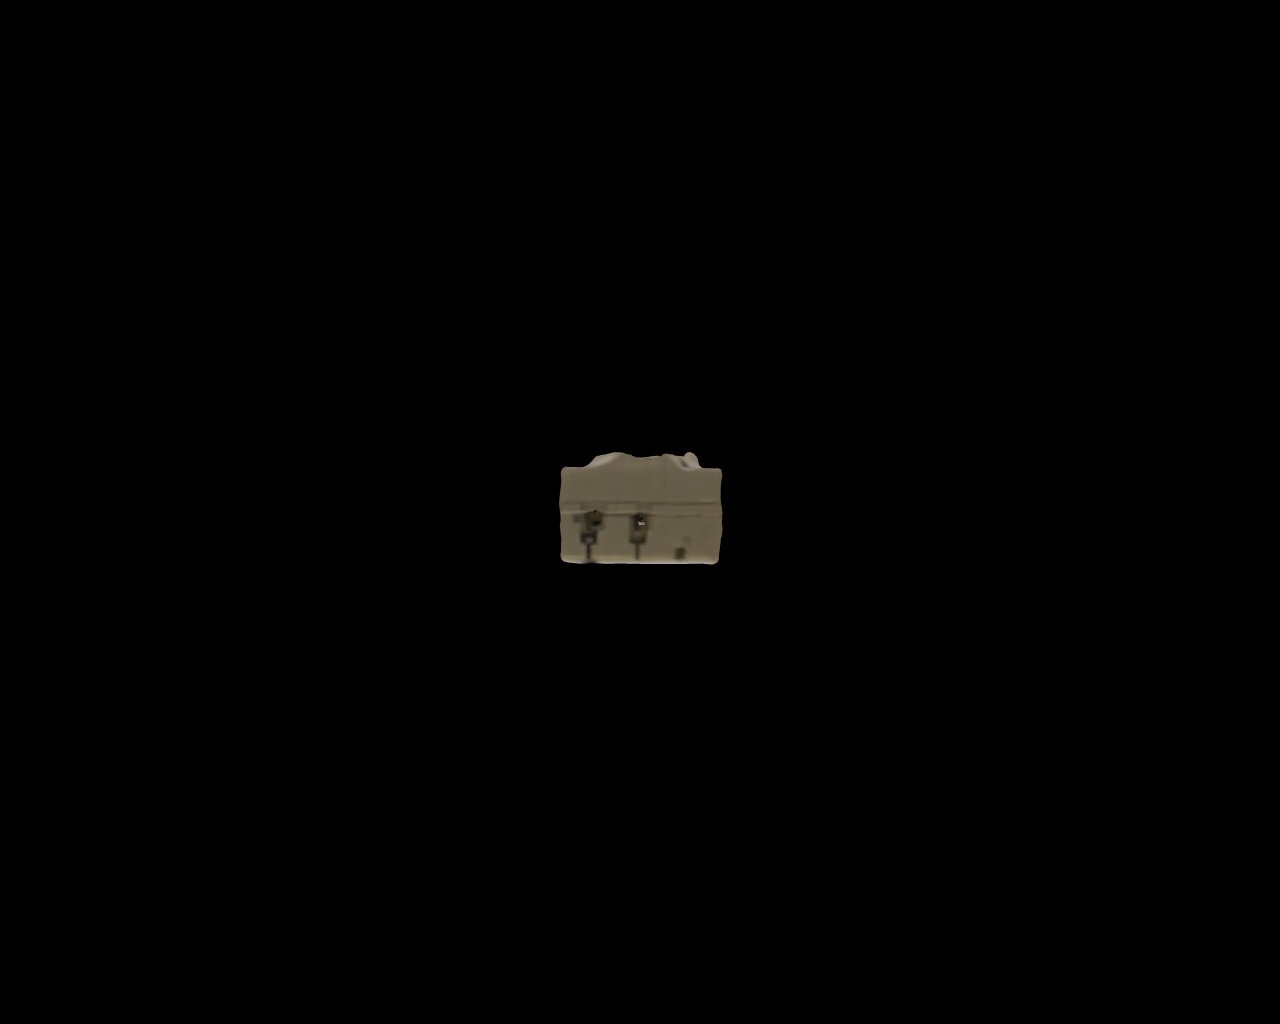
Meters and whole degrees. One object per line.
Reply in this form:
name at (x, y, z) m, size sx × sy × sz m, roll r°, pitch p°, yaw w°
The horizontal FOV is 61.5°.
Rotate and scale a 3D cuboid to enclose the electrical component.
electrical component at (0.001, -0.003, 0.650) m, size 0.089 × 0.061 × 0.150 m, roll 0°, pitch 0°, yaw 0°
